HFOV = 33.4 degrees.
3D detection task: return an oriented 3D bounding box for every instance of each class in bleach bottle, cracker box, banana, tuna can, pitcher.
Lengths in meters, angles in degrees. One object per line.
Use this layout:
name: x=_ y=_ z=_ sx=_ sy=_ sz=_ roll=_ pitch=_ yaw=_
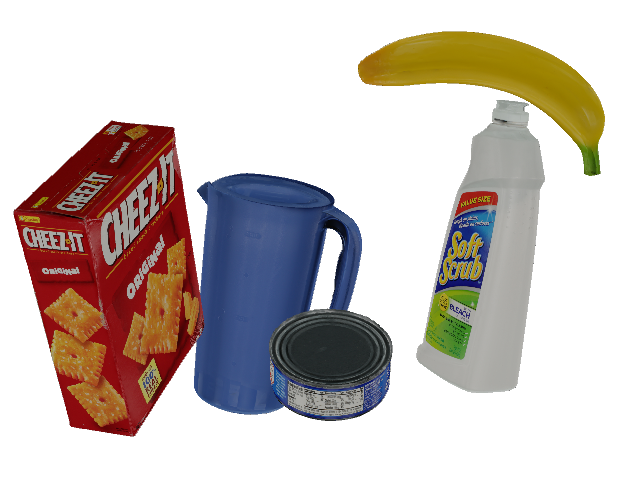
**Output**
bleach bottle: x=0.146 y=0.001 z=0.944 sx=0.068 sy=0.251 sz=0.103 roll=0 pitch=14 yaw=-27
cracker box: x=-0.167 y=0.030 z=0.903 sx=0.072 sy=0.214 sz=0.164 roll=6 pitch=33 yaw=17
banana: x=0.127 y=-0.112 z=0.765 sx=0.197 sy=0.069 sz=0.037 roll=21 pitch=-2 yaw=-8
tuna can: x=0.007 y=0.086 z=0.744 sx=0.086 sy=0.034 sz=0.086 roll=1 pitch=33 yaw=-1
pitcher: x=-0.058 y=0.058 z=1.130 sx=0.144 sy=0.243 sz=0.149 roll=1 pitch=17 yaw=-25
